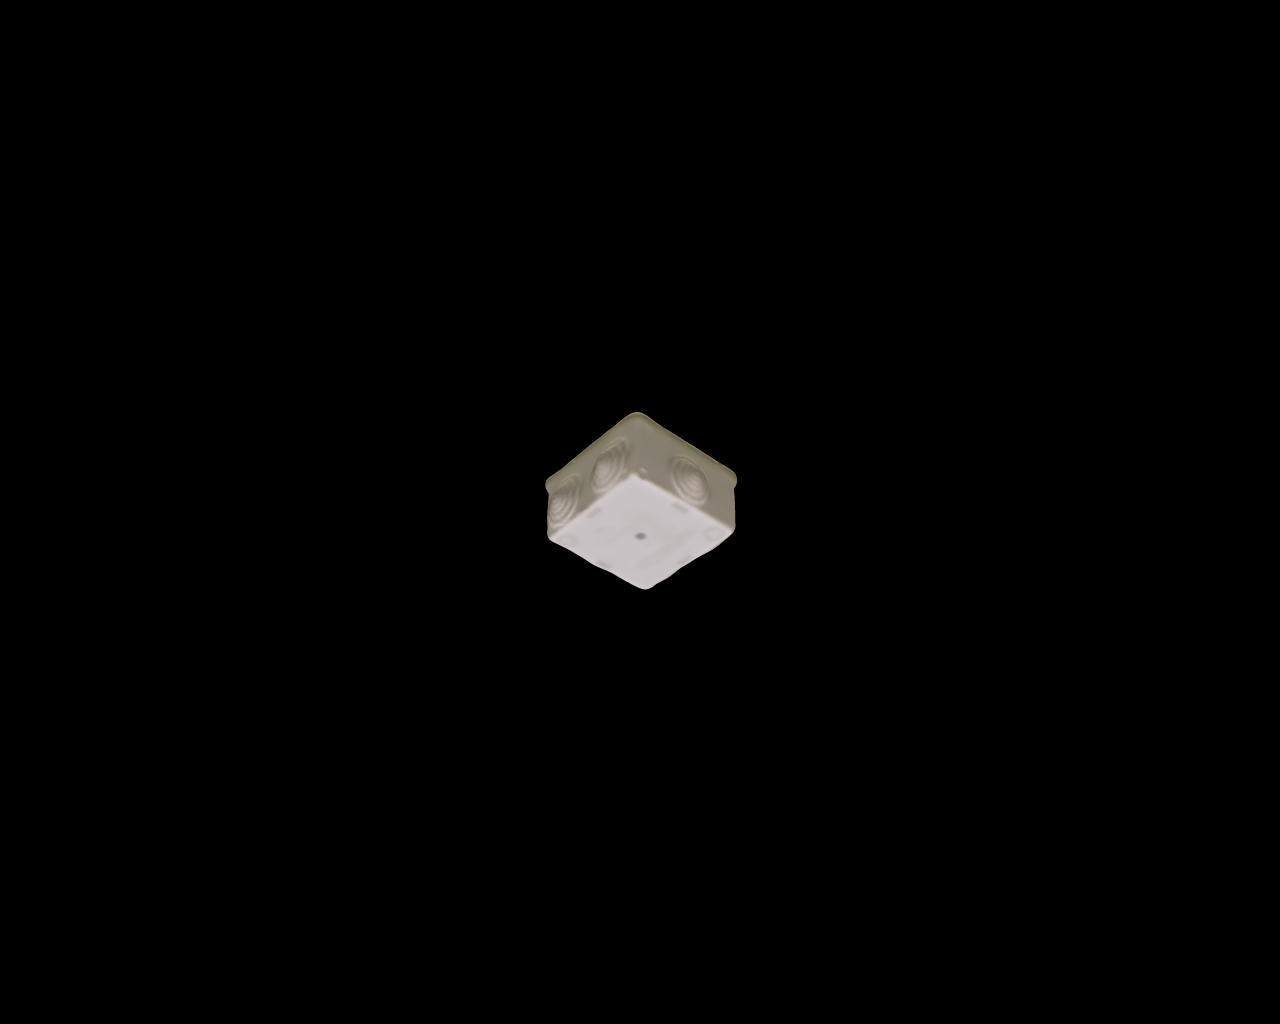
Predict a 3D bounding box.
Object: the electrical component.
[{"bbox_3d":[0.001,-0.003,0.650,0.099,0.048,0.099,30,-49,-31],"label":"electrical component"}]
